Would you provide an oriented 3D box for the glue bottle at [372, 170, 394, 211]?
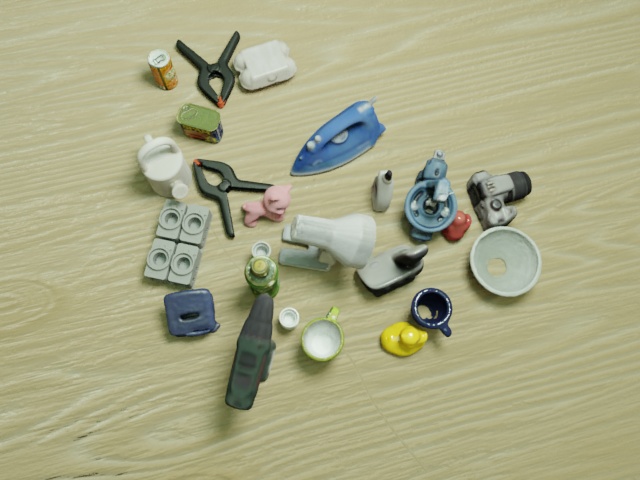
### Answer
[{"bbox_3d":[0.148,-0.126,1.325,0.037,0.173,0.078,-5,75,-4],"label":"glue bottle"}]

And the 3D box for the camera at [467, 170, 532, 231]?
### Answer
[{"bbox_3d":[0.442,-0.108,1.372,0.137,0.101,0.143,-16,76,-7],"label":"camera"}]

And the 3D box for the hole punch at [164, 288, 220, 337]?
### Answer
[{"bbox_3d":[-0.283,0.163,1.269,0.108,0.091,0.101,-9,76,-5],"label":"hole punch"}]

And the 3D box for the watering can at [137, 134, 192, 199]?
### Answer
[{"bbox_3d":[-0.352,-0.171,1.301,0.172,0.194,0.101,35,76,7],"label":"watering can"}]

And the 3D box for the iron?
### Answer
[{"bbox_3d":[0.036,-0.249,1.368,0.258,0.141,0.118,-35,79,-11],"label":"iron"}]

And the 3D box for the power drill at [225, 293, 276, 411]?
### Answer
[{"bbox_3d":[-0.138,0.236,1.196,0.075,0.208,0.230,13,75,1],"label":"power drill"}]

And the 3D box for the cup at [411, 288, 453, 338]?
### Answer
[{"bbox_3d":[0.251,0.170,1.292,0.092,0.095,0.117,-32,79,-10],"label":"cup"}]

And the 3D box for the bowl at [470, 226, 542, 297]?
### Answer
[{"bbox_3d":[0.424,0.056,1.341,0.167,0.075,0.167,1,75,-3],"label":"bowl"}]

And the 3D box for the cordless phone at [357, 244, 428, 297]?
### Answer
[{"bbox_3d":[0.164,0.054,1.271,0.148,0.185,0.094,-28,78,-9],"label":"cordless phone"}]

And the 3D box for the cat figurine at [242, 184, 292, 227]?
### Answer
[{"bbox_3d":[-0.121,-0.085,1.329,0.128,0.118,0.067,-14,76,-6],"label":"cat figurine"}]

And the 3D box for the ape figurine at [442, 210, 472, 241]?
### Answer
[{"bbox_3d":[0.322,-0.042,1.353,0.078,0.092,0.076,13,75,1],"label":"ape figurine"}]

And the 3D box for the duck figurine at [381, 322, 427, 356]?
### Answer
[{"bbox_3d":[0.191,0.219,1.280,0.104,0.086,0.077,-1,75,-3],"label":"duck figurine"}]

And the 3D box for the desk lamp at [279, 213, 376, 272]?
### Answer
[{"bbox_3d":[0.012,0.005,1.262,0.203,0.213,0.118,7,75,-1],"label":"desk lamp"}]

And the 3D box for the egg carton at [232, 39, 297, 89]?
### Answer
[{"bbox_3d":[-0.139,-0.440,1.447,0.150,0.069,0.107,-21,77,-8],"label":"egg carton"}]

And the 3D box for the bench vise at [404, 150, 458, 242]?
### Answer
[{"bbox_3d":[0.251,-0.117,1.303,0.121,0.220,0.207,-5,75,-4],"label":"bench vise"}]
